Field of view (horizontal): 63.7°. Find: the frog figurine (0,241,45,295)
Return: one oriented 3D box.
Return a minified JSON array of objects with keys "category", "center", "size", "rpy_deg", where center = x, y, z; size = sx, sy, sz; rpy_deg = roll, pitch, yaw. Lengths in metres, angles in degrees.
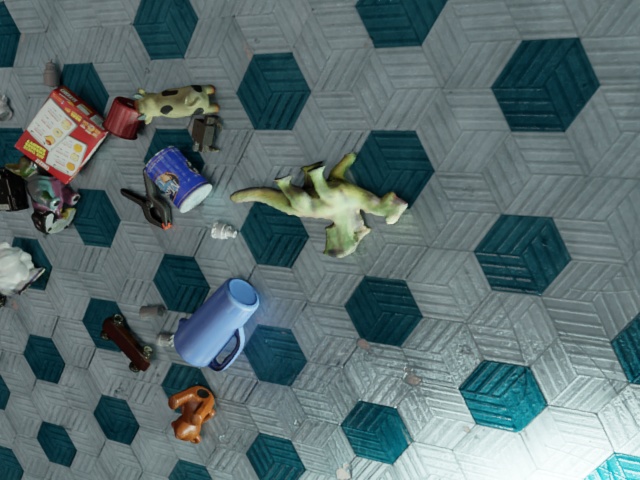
[{"category":"frog figurine","center":[-0.965,0.088,1.601],"size":[0.158,0.140,0.121],"rpy_deg":[46,-32,-17]}]

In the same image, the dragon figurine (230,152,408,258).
[{"category":"dragon figurine","center":[0.004,-0.060,1.194],"size":[0.408,0.240,0.124],"rpy_deg":[-15,18,26]}]
